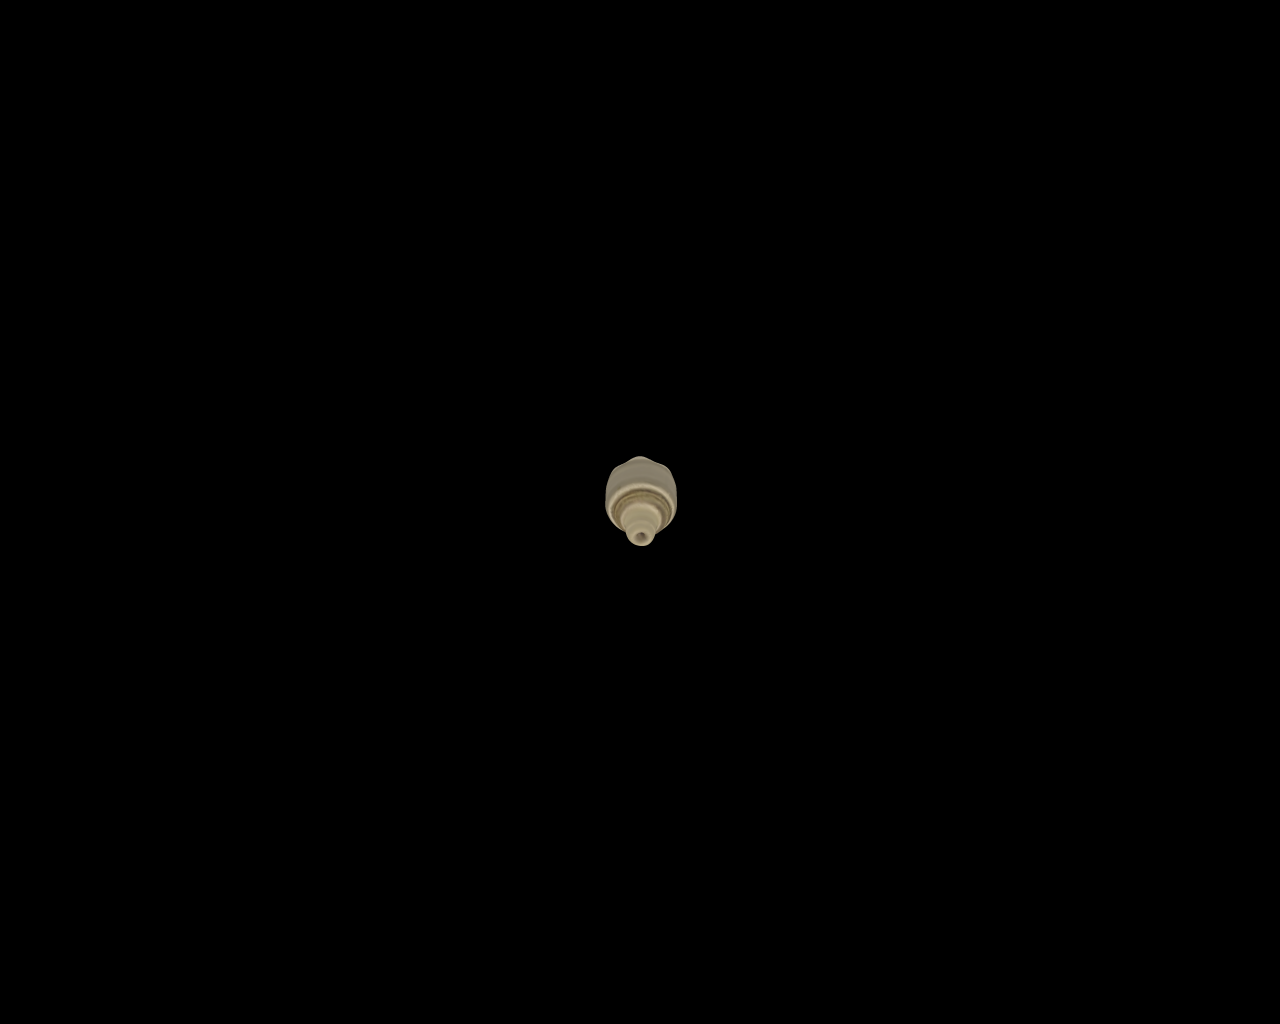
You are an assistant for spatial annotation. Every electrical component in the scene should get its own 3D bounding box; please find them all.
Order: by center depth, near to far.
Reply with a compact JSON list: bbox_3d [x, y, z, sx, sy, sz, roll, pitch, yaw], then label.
[{"bbox_3d":[0.001,-0.003,0.650,0.043,0.043,0.062,0,36,0],"label":"electrical component"}]
